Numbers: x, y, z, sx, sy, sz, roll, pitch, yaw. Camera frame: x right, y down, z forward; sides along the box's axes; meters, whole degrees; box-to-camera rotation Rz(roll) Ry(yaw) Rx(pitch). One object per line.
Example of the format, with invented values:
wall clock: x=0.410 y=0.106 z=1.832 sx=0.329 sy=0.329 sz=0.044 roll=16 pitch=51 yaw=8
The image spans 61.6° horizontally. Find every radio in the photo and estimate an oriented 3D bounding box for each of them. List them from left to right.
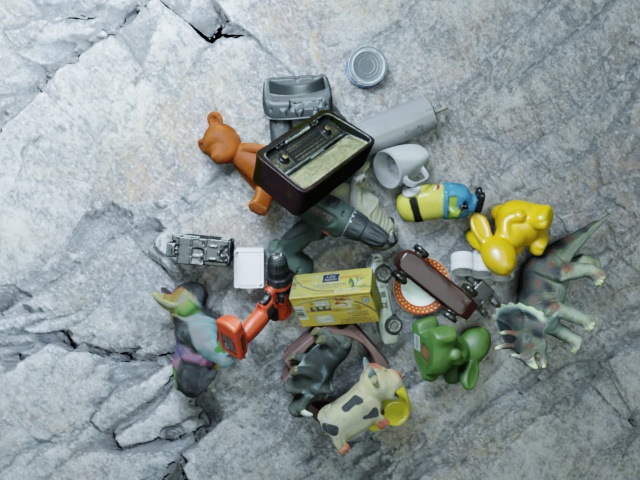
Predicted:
radio: x=-0.013 y=-0.154 z=1.023 sx=0.131 sy=0.073 sz=0.229 roll=38 pitch=50 yaw=15

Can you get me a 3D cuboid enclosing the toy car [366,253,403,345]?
toy car: x=0.135 y=0.126 z=1.166 sx=0.056 sy=0.073 sz=0.201 roll=-13 pitch=96 yaw=-2

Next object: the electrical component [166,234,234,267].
electrical component: x=-0.246 y=0.019 z=1.109 sx=0.134 sy=0.115 sz=0.058 roll=4 pitch=91 yaw=-4

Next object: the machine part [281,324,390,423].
machine part: x=0.032 y=0.279 z=1.169 sx=0.201 sy=0.087 sz=0.201 roll=-41 pitch=95 yaw=0

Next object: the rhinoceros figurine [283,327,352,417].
rhinoceros figurine: x=-0.010 y=0.269 z=1.091 sx=0.112 sy=0.073 sz=0.190 roll=34 pitch=91 yaw=-17

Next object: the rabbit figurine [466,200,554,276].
rabbit figurine: x=0.389 y=-0.005 z=1.129 sx=0.163 sy=0.121 sz=0.173 roll=26 pitch=63 yaw=20

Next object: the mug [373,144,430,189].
mug: x=0.185 y=-0.156 z=1.124 sx=0.107 sy=0.110 sz=0.080 roll=-27 pitch=141 yaw=-30

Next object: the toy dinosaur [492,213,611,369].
toy dinosaur: x=0.496 y=0.102 z=1.163 sx=0.192 sy=0.131 sz=0.405 roll=17 pitch=68 yaw=13

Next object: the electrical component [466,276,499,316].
electrical component: x=0.355 y=0.124 z=1.208 sx=0.094 sy=0.021 sz=0.063 roll=43 pitch=92 yaw=-7

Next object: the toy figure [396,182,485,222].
toy figure: x=0.252 y=-0.079 z=1.137 sx=0.180 sy=0.082 sz=0.089 roll=4 pitch=90 yaw=9

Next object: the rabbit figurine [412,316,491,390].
rabbit figurine: x=0.303 y=0.244 z=1.172 sx=0.170 sy=0.121 sz=0.159 roll=-5 pitch=90 yaw=-18

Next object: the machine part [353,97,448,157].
machine part: x=0.155 y=-0.237 z=1.131 sx=0.243 sy=0.079 sz=0.079 roll=-21 pitch=97 yaw=-2

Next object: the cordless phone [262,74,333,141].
cordless phone: x=-0.044 y=-0.250 z=1.126 sx=0.147 sy=0.089 sz=0.184 roll=-5 pitch=107 yaw=-4

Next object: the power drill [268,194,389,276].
power drill: x=-0.002 y=-0.003 z=1.089 sx=0.232 sy=0.086 sz=0.207 roll=33 pitch=136 yaw=-6

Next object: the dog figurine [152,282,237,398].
dog figurine: x=-0.282 y=0.198 z=1.132 sx=0.191 sy=0.108 sz=0.219 roll=-44 pitch=93 yaw=4

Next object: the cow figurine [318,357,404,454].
cow figurine: x=0.084 y=0.328 z=1.096 sx=0.195 sy=0.085 sz=0.127 roll=-34 pitch=103 yaw=1

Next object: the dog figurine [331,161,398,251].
dog figurine: x=0.064 y=-0.050 z=1.142 sx=0.172 sy=0.121 sz=0.190 roll=-7 pitch=117 yaw=29

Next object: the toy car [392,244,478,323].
toy car: x=0.249 y=0.095 z=1.160 sx=0.202 sy=0.053 sz=0.089 roll=37 pitch=85 yaw=-2

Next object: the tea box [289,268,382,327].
tea box: x=0.033 y=0.118 z=1.097 sx=0.170 sy=0.068 sz=0.098 roll=-6 pitch=132 yaw=15

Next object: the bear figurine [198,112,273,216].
bear figurine: x=-0.163 y=-0.160 z=1.091 sx=0.196 sy=0.132 sz=0.120 roll=28 pitch=131 yaw=-13
